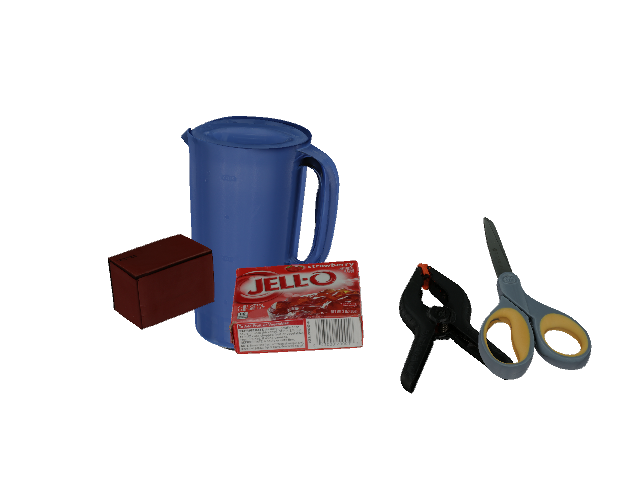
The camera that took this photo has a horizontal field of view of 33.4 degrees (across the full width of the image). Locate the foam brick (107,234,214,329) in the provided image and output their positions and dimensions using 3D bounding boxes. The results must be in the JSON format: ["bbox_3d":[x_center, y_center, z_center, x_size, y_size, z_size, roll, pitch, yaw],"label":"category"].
[{"bbox_3d":[-0.139,0.034,0.937,0.078,0.051,0.053,-20,29,-33],"label":"foam brick"}]

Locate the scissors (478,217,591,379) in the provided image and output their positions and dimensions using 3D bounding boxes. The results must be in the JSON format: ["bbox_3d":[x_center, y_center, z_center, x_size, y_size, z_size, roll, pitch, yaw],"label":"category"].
[{"bbox_3d":[0.175,0.045,0.885,0.096,0.016,0.201,8,37,8],"label":"scissors"}]

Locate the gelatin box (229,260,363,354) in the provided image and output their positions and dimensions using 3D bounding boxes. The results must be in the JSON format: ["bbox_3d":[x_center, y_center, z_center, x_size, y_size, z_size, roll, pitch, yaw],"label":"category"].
[{"bbox_3d":[-0.016,0.045,0.739,0.089,0.030,0.073,-3,29,2],"label":"gelatin box"}]

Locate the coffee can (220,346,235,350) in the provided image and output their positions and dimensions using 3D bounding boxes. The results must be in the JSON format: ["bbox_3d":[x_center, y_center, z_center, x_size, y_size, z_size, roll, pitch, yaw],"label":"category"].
[{"bbox_3d":[-0.095,0.052,1.336,0.103,0.140,0.103,-2,25,1],"label":"coffee can"}]

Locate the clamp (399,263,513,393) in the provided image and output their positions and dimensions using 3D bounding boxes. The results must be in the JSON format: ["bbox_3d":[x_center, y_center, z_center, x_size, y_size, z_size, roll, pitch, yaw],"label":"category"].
[{"bbox_3d":[0.141,0.094,1.159,0.120,0.171,0.039,4,-44,-6],"label":"clamp"}]

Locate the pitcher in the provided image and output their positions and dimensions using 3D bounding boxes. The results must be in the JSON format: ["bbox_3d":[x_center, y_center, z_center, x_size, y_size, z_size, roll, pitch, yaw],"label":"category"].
[{"bbox_3d":[-0.072,-0.007,1.165,0.144,0.243,0.149,-4,22,-19],"label":"pitcher"}]
